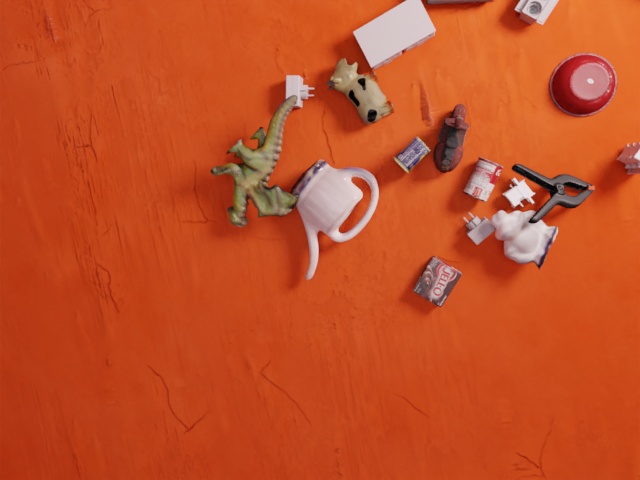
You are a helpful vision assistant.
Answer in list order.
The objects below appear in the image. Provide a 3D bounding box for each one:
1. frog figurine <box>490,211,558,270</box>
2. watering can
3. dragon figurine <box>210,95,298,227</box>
[{"bbox_3d":[0.509,-0.015,1.324,0.160,0.135,0.124,25,27,12],"label":"frog figurine"},{"bbox_3d":[0.004,-0.072,1.421,0.225,0.344,0.104,41,13,6],"label":"watering can"},{"bbox_3d":[-0.144,-0.179,1.413,0.404,0.243,0.123,-38,-4,29],"label":"dragon figurine"}]
